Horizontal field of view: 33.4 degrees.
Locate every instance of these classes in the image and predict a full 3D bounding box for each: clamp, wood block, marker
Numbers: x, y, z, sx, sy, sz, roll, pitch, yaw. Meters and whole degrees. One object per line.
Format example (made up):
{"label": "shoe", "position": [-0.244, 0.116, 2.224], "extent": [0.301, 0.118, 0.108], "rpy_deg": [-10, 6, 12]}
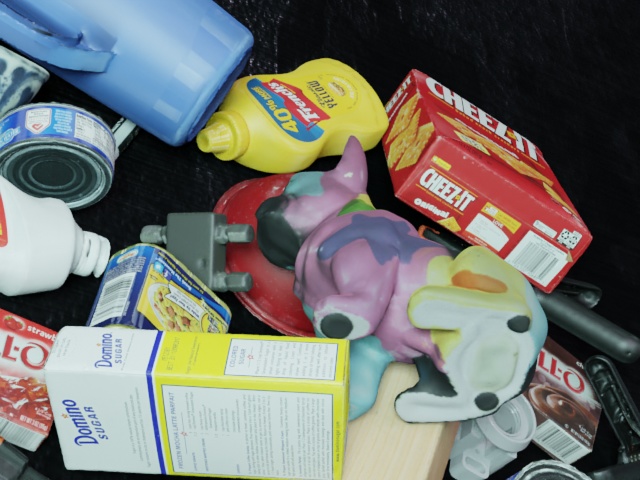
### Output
{"label": "clamp", "position": [0.267, 0.190, 0.900], "extent": [0.171, 0.039, 0.120], "rpy_deg": [45, 48, -25]}
{"label": "wood block", "position": [0.033, 0.158, 0.720], "extent": [0.091, 0.090, 0.205], "rpy_deg": [12, 41, 14]}
{"label": "marker", "position": [-0.149, -0.097, 0.860], "extent": [0.020, 0.020, 0.121], "rpy_deg": [37, 43, -7]}
{"label": "clamp", "position": [0.182, 0.038, 0.964], "extent": [0.210, 0.036, 0.164], "rpy_deg": [25, 13, 2]}

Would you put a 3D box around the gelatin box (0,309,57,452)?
{"label": "gelatin box", "position": [-0.204, 0.081, 0.668], "extent": [0.089, 0.030, 0.073], "rpy_deg": [27, 45, -18]}

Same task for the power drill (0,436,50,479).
{"label": "power drill", "position": [-0.233, 0.165, 0.561], "extent": [0.184, 0.057, 0.187], "rpy_deg": [34, 40, -5]}

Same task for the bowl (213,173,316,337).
{"label": "bowl", "position": [-0.006, 0.001, 0.864], "extent": [0.162, 0.055, 0.162], "rpy_deg": [20, 46, -23]}

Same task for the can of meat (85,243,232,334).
{"label": "can of meat", "position": [-0.109, 0.063, 0.719], "extent": [0.102, 0.058, 0.084], "rpy_deg": [47, 34, -31]}

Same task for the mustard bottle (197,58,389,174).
{"label": "mustard bottle", "position": [-0.031, -0.104, 0.926], "extent": [0.191, 0.058, 0.096], "rpy_deg": [-22, 66, -44]}

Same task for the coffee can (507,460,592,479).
{"label": "coffee can", "position": [0.124, 0.224, 0.721], "extent": [0.102, 0.141, 0.103], "rpy_deg": [20, 47, -24]}

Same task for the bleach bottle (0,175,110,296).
{"label": "bleach bottle", "position": [-0.258, -0.024, 0.690], "extent": [0.250, 0.068, 0.102], "rpy_deg": [16, 49, -30]}

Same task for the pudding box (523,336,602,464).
{"label": "pudding box", "position": [0.190, 0.127, 0.923], "extent": [0.113, 0.039, 0.090], "rpy_deg": [40, 41, -5]}

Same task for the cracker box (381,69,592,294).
{"label": "cracker box", "position": [0.141, -0.062, 0.959], "extent": [0.164, 0.072, 0.213], "rpy_deg": [31, 20, -14]}

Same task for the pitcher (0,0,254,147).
{"label": "pitcher", "position": [-0.178, -0.175, 0.804], "extent": [0.243, 0.145, 0.149], "rpy_deg": [35, 74, -4]}

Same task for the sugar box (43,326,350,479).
{"label": "sugar box", "position": [-0.071, 0.101, 0.649], "extent": [0.176, 0.093, 0.048], "rpy_deg": [5, 38, 5]}

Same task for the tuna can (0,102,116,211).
{"label": "tuna can", "position": [-0.187, -0.056, 0.750], "extent": [0.086, 0.086, 0.034], "rpy_deg": [15, 51, -28]}
